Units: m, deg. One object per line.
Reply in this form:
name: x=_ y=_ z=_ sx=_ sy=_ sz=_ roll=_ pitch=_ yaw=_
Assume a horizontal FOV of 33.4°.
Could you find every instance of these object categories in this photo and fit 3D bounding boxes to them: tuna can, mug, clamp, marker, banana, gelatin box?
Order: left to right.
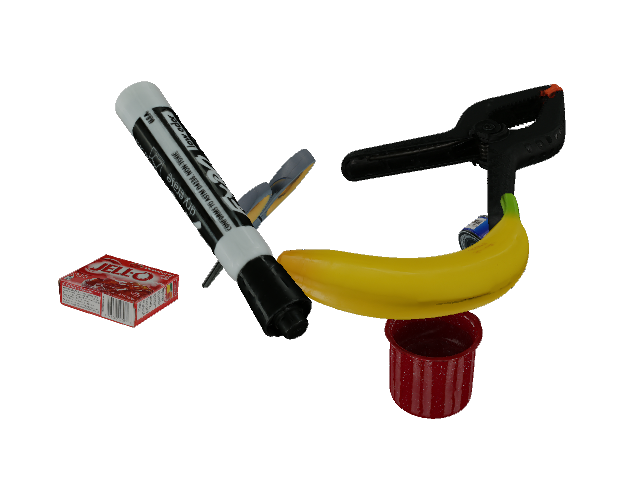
gelatin box: x=-0.191 y=0.046 z=1.011 sx=0.089 sy=0.030 sz=0.073 roll=15 pitch=25 yaw=23
marker: x=-0.039 y=-0.012 z=0.380 sx=0.020 sy=0.020 sz=0.121 roll=0 pitch=44 yaw=-47
banana: x=0.066 y=0.018 z=0.664 sx=0.197 sy=0.037 sz=0.070 roll=-13 pitch=47 yaw=-35
mug: x=0.116 y=0.113 z=1.045 sx=0.093 sy=0.081 sz=0.117 roll=26 pitch=42 yaw=35
tuna can: x=0.204 y=0.014 z=1.279 sx=0.033 sy=0.086 sz=0.086 roll=-35 pitch=9 yaw=-14
clamp: x=0.145 y=-0.074 z=0.888 sx=0.209 sy=0.036 sz=0.165 roll=-28 pitch=40 yaw=-28

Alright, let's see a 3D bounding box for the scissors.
scissors: x=-0.072 y=-0.002 z=0.876 sx=0.202 sy=0.016 sz=0.096 roll=-47 pitch=-8 yaw=36
